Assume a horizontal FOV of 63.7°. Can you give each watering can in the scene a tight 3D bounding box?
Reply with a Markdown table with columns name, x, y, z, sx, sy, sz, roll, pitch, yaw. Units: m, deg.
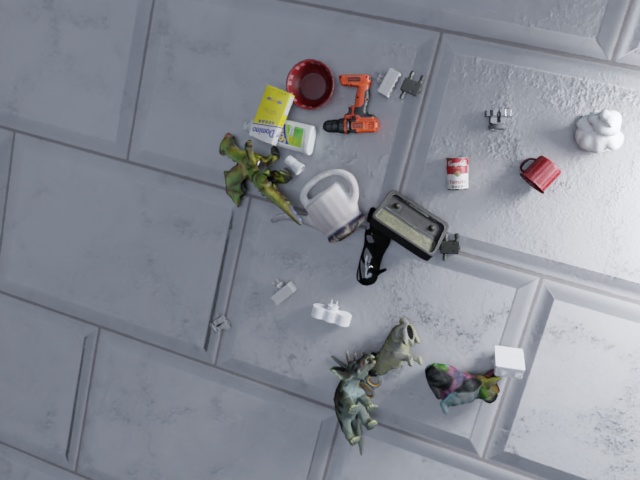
| name | x | y | z | sx | sy | sz | roll | pitch | yaw |
| --- | --- | --- | --- | --- | --- | --- | --- | --- | --- |
| watering can | 0.005 | -0.087 | 1.722 | 0.343 | 0.105 | 0.225 | -36 | 88 | 28 |

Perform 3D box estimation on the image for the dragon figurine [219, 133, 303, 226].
| name | x | y | z | sx | sy | sz | roll | pitch | yaw |
| --- | --- | --- | --- | --- | --- | --- | --- | --- | --- |
| dragon figurine | -0.227 | -0.195 | 1.760 | 0.239 | 0.123 | 0.412 | -28 | 85 | 40 |

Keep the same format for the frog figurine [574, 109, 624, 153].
| name | x | y | z | sx | sy | sz | roll | pitch | yaw |
| --- | --- | --- | --- | --- | --- | --- | --- | --- | --- |
| frog figurine | 0.801 | -0.308 | 1.467 | 0.138 | 0.161 | 0.121 | 43 | 107 | 4 |
